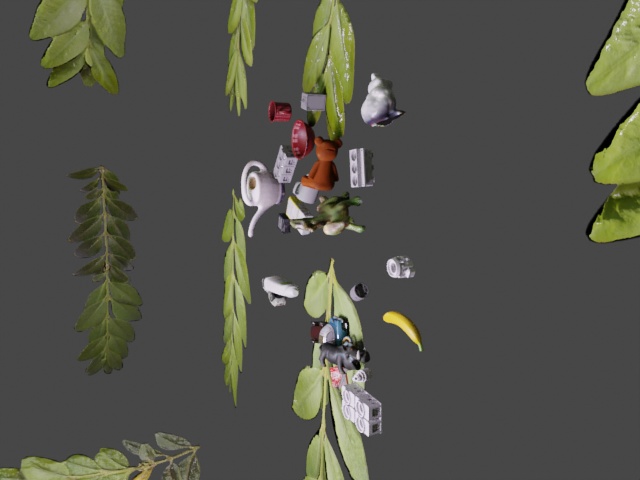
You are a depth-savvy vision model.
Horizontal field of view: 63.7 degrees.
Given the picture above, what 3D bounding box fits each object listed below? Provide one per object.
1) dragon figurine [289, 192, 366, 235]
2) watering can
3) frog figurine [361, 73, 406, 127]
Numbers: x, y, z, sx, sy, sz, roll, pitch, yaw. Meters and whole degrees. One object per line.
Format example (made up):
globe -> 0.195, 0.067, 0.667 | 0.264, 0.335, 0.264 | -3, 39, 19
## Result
dragon figurine -> 0.005, -0.090, 1.789 | 0.413, 0.244, 0.121 | 26, 122, 59
watering can -> -0.263, -0.193, 2.365 | 0.104, 0.225, 0.347 | -3, 91, 47
frog figurine -> 0.171, -0.424, 1.533 | 0.136, 0.123, 0.160 | 129, 123, -81
